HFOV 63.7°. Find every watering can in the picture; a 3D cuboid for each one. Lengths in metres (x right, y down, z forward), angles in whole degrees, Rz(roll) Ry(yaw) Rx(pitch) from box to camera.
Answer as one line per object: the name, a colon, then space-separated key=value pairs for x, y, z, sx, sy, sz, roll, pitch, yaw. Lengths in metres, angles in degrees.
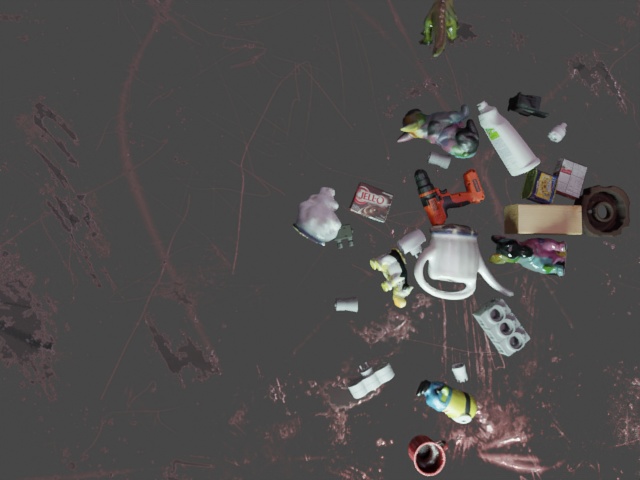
watering can: x=0.438 y=0.067 z=1.552 sx=0.347 sy=0.103 sz=0.225 roll=6 pitch=84 yaw=-20

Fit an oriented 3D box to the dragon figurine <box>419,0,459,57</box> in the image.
dragon figurine: x=0.365 y=-0.705 z=1.508 sx=0.122 sy=0.420 sz=0.237 roll=6 pitch=125 yaw=8

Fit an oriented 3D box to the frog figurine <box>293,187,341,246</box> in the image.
frog figurine: x=0.005 y=-0.075 z=1.496 sx=0.138 sy=0.122 sz=0.159 roll=32 pitch=95 yaw=15
